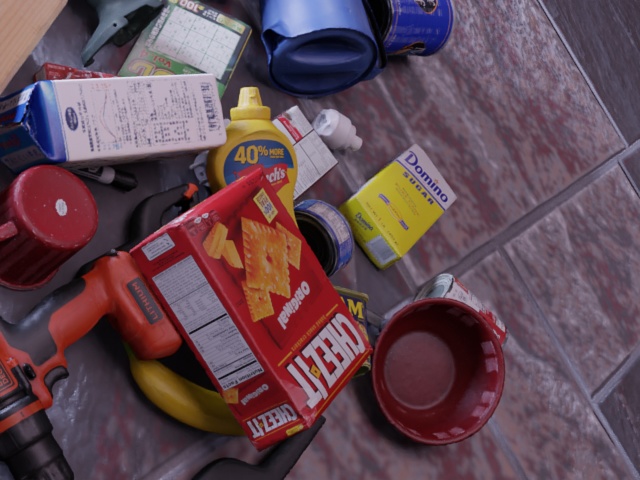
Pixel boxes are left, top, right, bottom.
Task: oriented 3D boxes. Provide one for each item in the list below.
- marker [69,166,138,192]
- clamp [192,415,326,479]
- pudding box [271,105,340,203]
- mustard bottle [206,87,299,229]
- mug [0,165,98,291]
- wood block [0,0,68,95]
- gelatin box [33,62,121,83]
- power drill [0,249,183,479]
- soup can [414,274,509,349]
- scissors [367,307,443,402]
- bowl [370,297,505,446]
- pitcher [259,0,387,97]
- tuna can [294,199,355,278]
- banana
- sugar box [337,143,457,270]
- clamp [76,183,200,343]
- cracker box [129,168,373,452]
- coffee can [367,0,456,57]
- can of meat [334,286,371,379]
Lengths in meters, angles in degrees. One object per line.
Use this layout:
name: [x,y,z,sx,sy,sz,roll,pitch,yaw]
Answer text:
marker: [-0.229,-0.071,1.027,0.120,0.020,0.020,18,54,-36]
clamp: [-0.051,0.255,0.988,0.209,0.036,0.164,-5,70,-44]
pudding box: [-0.039,-0.093,1.214,0.090,0.039,0.113,54,43,-6]
mustard bottle: [-0.068,-0.060,1.094,0.096,0.058,0.191,-3,92,-27]
mug: [-0.253,-0.010,0.918,0.117,0.082,0.093,-26,86,-49]
wood block: [-0.319,-0.163,0.942,0.090,0.090,0.206,40,44,-21]
gelatin box: [-0.232,-0.131,1.052,0.089,0.030,0.073,5,64,-42]
power drill: [-0.208,0.105,0.893,0.187,0.057,0.184,-31,91,-40]
soup can: [0.167,0.096,1.277,0.102,0.069,0.068,43,43,-16]
scissors: [0.079,0.121,1.211,0.201,0.016,0.096,18,76,-17]
bowl: [0.122,0.145,1.183,0.162,0.055,0.162,2,85,-19]
pitcher: [-0.008,-0.304,1.311,0.149,0.145,0.243,72,6,-63]
tuna can: [-0.008,0.001,1.150,0.033,0.086,0.086,-34,92,-48]
banana: [-0.101,0.148,1.004,0.197,0.037,0.069,29,50,-30]
sugar box: [0.098,-0.045,1.313,0.093,0.048,0.176,53,42,-6]
clamp: [-0.165,0.009,1.029,0.120,0.039,0.171,34,48,-31]
cracker box: [-0.054,0.058,0.979,0.213,0.072,0.164,58,31,-5]
coffee can: [0.100,-0.298,1.427,0.140,0.103,0.103,-9,73,-47]
can of meat: [0.006,0.097,1.128,0.101,0.058,0.084,17,58,-37]
